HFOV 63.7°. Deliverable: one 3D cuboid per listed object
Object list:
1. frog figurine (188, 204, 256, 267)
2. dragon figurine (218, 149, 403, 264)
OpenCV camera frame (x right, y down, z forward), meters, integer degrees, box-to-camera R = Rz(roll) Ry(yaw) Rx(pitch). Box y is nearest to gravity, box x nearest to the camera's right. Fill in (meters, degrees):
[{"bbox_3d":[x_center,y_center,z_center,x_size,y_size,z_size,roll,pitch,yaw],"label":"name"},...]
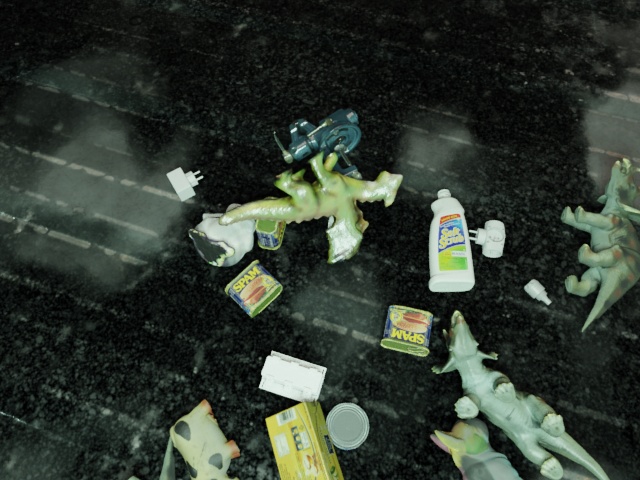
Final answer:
[{"bbox_3d":[-0.216,-0.019,1.214,0.163,0.138,0.120,-54,149,-47],"label":"frog figurine"},{"bbox_3d":[0.004,-0.059,1.167,0.412,0.243,0.122,-33,-179,-9],"label":"dragon figurine"}]
